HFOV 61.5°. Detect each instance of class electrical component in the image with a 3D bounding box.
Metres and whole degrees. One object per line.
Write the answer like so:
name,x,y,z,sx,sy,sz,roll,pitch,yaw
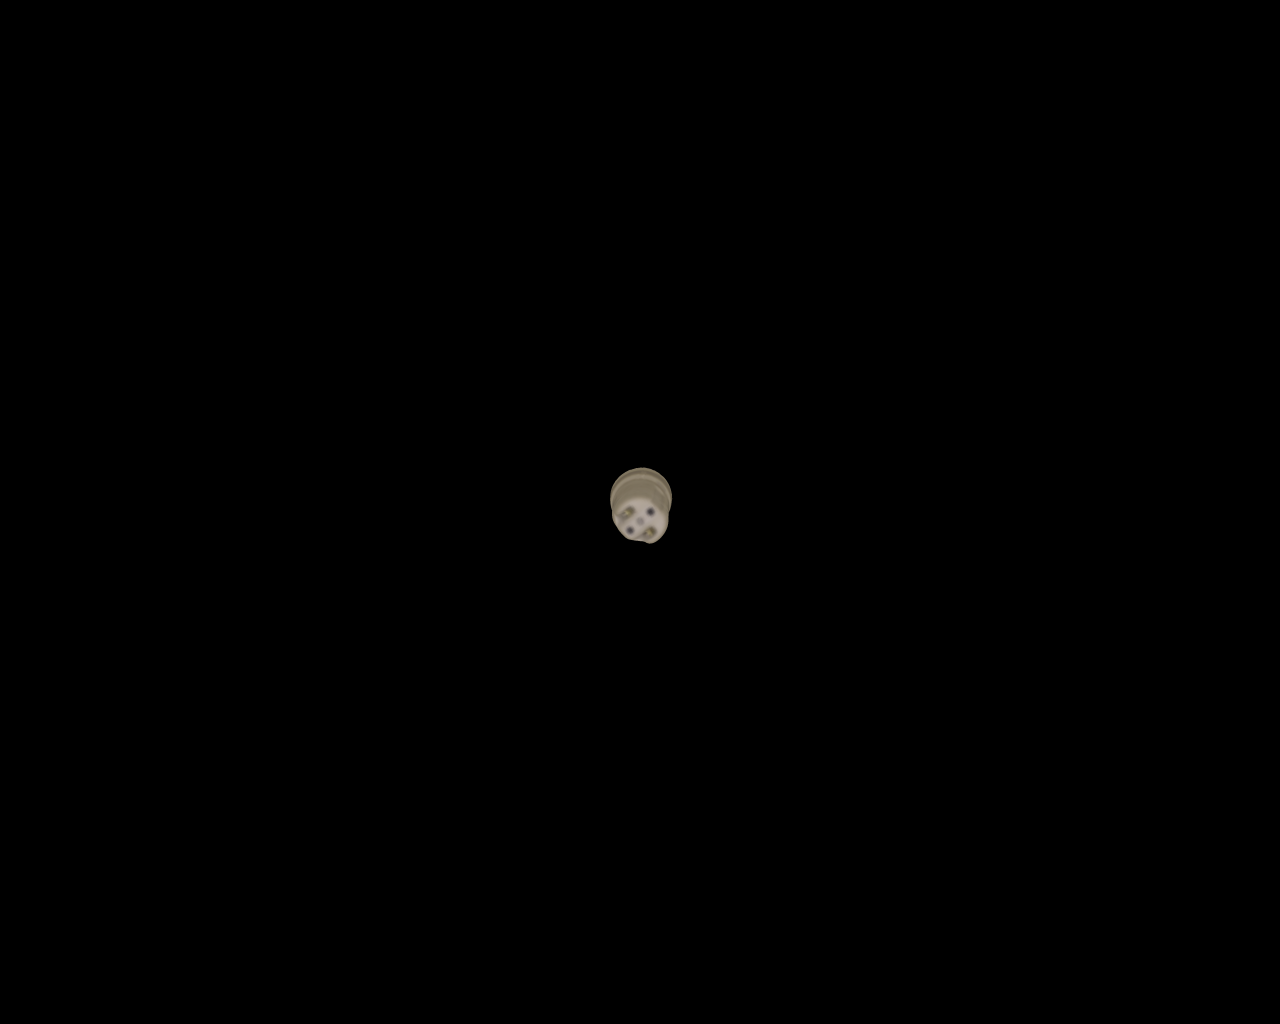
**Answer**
electrical component,0.001,-0.003,0.650,0.040,0.040,0.046,0,21,0
